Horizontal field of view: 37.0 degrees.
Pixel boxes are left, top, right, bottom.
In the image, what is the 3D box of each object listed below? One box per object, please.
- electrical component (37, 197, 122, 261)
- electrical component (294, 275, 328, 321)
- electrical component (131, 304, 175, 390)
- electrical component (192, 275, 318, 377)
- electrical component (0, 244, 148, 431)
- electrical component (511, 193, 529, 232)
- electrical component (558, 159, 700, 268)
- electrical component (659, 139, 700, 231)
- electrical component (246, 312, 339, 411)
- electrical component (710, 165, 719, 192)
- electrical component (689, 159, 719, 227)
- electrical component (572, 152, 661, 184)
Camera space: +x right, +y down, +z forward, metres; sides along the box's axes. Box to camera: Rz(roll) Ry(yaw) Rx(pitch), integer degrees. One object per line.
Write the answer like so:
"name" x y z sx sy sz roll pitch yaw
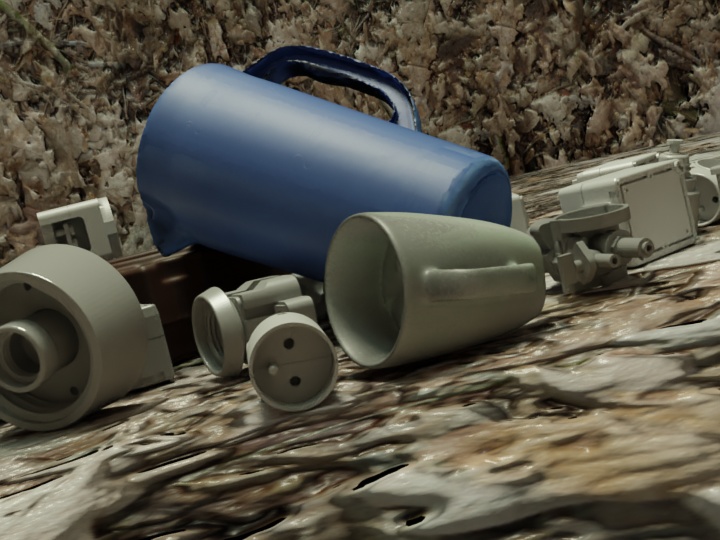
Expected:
"electrical component" -0.227 -0.028 0.871 0.056 0.050 0.089 -16 6 -15
"electrical component" -0.028 0.016 0.860 0.043 0.043 0.062 -10 4 38
"electrical component" -0.170 0.052 0.727 0.062 0.061 0.096 -16 5 -27
"electrical component" -0.069 0.035 0.676 0.057 0.058 0.078 -13 5 -28
"electrical component" -0.189 0.044 0.640 0.108 0.108 0.060 -12 11 20
"electrical component" 0.108 -0.027 0.855 0.061 0.061 0.096 -13 5 4
"electrical component" 0.183 -0.036 0.758 0.096 0.061 0.061 -18 6 -39
"electrical component" 0.238 -0.060 0.820 0.040 0.078 0.040 -1 13 0
"electrical component" -0.037 0.044 0.555 0.043 0.043 0.081 -14 5 -6
"electrical component" 0.318 -0.064 0.776 0.100 0.048 0.100 -17 6 -36
"electrical component" 0.279 -0.069 0.889 0.079 0.044 0.077 21 27 39
"electrical component" 0.233 -0.065 0.948 0.061 0.061 0.096 -10 6 32
